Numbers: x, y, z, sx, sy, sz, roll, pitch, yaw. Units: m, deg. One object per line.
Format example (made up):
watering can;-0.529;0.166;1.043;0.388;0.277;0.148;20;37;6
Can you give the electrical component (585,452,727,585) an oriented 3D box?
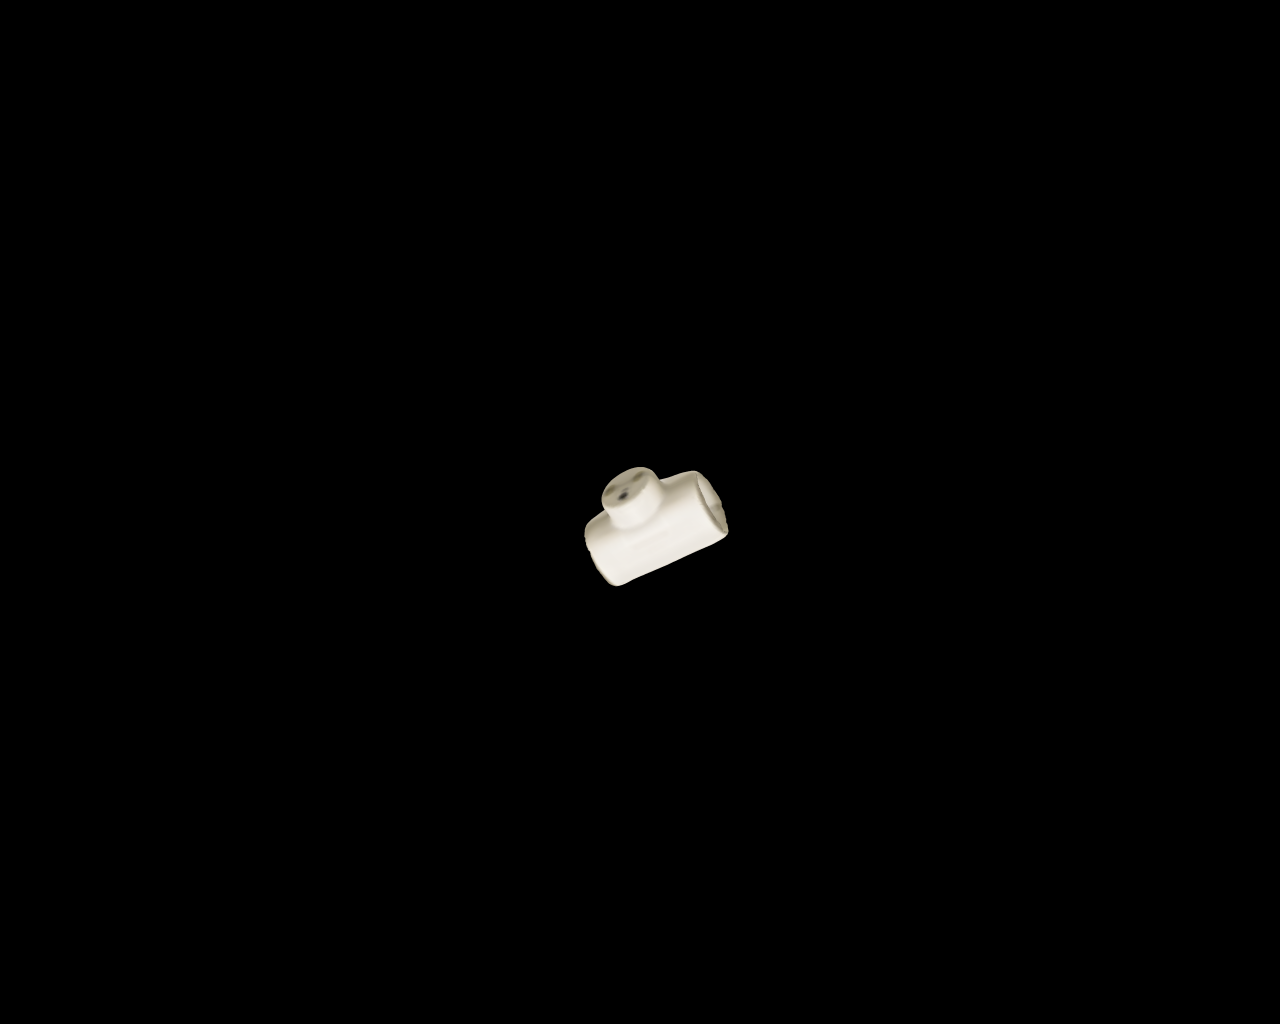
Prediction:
electrical component;0.001;-0.003;0.650;0.077;0.079;0.043;-26;30;17
